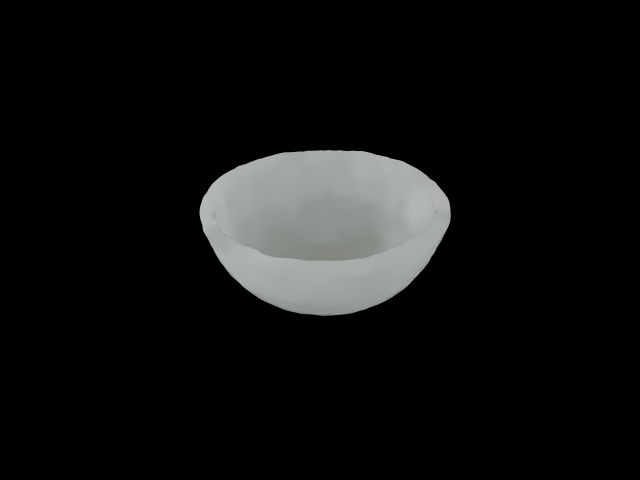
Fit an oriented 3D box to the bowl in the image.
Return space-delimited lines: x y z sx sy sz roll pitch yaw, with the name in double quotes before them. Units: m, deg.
"bowl" 0.004 0.001 0.400 0.167 0.075 0.167 0 32 0
